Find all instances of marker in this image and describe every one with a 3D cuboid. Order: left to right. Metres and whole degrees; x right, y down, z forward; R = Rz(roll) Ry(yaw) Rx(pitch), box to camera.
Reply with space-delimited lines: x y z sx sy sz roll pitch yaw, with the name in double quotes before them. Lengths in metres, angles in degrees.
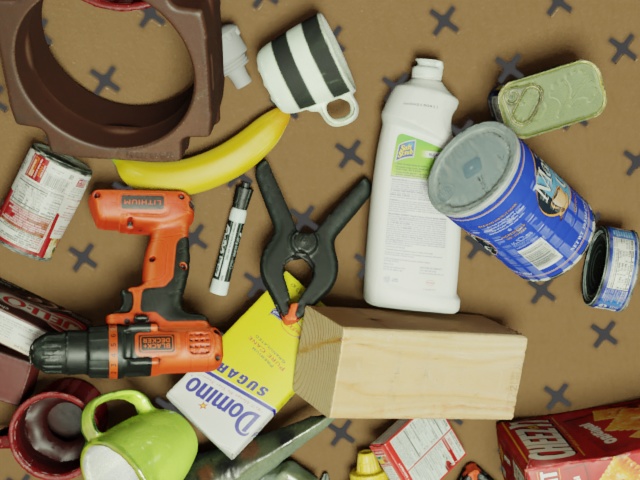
"marker" -0.092 -0.002 1.111 0.020 0.020 0.121 15 98 -3

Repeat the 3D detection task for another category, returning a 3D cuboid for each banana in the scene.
"banana" -0.122 -0.084 1.090 0.198 0.037 0.069 -12 98 1

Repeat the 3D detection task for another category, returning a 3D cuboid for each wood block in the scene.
"wood block" 0.089 0.122 1.056 0.205 0.091 0.090 5 99 -25

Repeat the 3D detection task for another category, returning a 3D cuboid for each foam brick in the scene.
"foam brick" -0.335 0.132 1.111 0.078 0.053 0.051 19 97 -3

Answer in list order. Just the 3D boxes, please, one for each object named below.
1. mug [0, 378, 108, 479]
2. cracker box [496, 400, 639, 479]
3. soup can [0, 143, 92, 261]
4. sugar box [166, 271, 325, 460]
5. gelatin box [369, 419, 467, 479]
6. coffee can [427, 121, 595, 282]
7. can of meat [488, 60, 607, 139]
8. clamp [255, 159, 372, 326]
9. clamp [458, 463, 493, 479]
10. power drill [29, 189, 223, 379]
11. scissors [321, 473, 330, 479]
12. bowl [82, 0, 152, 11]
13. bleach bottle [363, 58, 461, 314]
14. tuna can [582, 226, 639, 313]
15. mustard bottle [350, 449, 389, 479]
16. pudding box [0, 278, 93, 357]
"mug" -0.277 0.194 1.105 0.117 0.081 0.093 -14 98 1
"cracker box" 0.297 0.215 1.071 0.213 0.164 0.072 -9 95 1
"soup can" -0.282 -0.039 1.080 0.068 0.068 0.102 27 96 -4
"sugar box" -0.062 0.127 1.083 0.093 0.048 0.176 41 75 10
"gelatin box" 0.104 0.219 1.116 0.089 0.030 0.073 -36 99 -36
"coffee can" 0.187 -0.036 1.038 0.140 0.103 0.103 35 97 -35
"can of meat" 0.222 -0.140 1.061 0.102 0.084 0.057 -17 98 2
"clamp" -0.007 0.001 1.082 0.120 0.039 0.171 0 76 2
"clamp" 0.191 0.344 1.152 0.164 0.036 0.210 -4 98 0
"power drill" -0.190 0.045 1.051 0.184 0.057 0.187 1 70 -14
"scissors" -0.003 0.360 1.163 0.096 0.016 0.202 29 97 -6
"bowl" -0.191 -0.305 1.050 0.162 0.055 0.162 0 98 0
"bleach bottle" 0.104 -0.056 1.084 0.102 0.068 0.251 6 95 -6
"tuna can" 0.295 0.029 1.084 0.033 0.086 0.086 10 98 0
"mustard bottle" 0.060 0.317 1.135 0.096 0.058 0.191 -5 98 16
"pudding box" -0.296 0.085 1.086 0.113 0.090 0.039 24 97 -4
